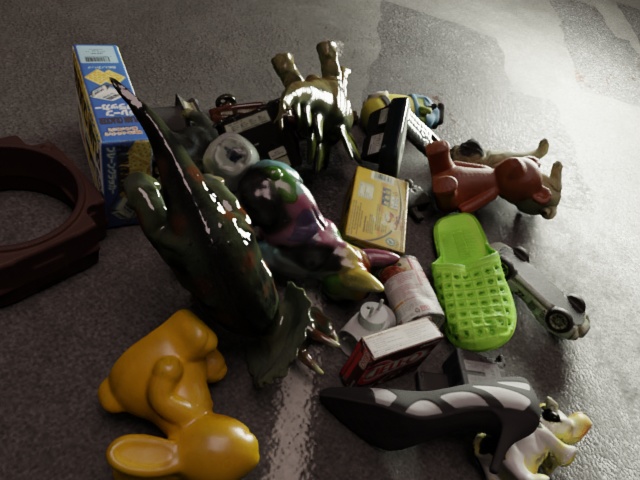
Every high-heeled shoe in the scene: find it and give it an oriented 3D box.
[{"bbox_3d":[0.136,0.188,0.654,0.249,0.086,0.145,17,39,20],"label":"high-heeled shoe"}]

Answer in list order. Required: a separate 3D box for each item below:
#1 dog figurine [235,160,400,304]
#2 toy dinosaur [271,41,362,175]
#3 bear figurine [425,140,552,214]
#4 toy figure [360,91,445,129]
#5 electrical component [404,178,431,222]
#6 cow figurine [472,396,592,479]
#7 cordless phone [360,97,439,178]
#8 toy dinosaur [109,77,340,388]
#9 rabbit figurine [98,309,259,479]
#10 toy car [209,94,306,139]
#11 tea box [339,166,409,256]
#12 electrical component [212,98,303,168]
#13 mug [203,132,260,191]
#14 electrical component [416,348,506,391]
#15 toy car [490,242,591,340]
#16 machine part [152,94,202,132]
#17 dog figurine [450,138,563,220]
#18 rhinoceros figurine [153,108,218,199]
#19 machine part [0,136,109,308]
[{"bbox_3d":[-0.002,-0.002,0.737,0.219,0.191,0.108,16,38,15],"label":"dog figurine"},{"bbox_3d":[0.003,-0.212,0.871,0.471,0.105,0.198,-14,87,-70],"label":"toy dinosaur"},{"bbox_3d":[0.294,-0.110,0.936,0.196,0.131,0.120,-9,59,17],"label":"bear figurine"},{"bbox_3d":[0.169,-0.254,1.090,0.180,0.082,0.089,3,47,-21],"label":"toy figure"},{"bbox_3d":[0.166,-0.072,0.964,0.063,0.021,0.094,-14,55,-31],"label":"electrical component"},{"bbox_3d":[0.268,0.251,0.682,0.167,0.068,0.098,-22,54,-35],"label":"cow figurine"},{"bbox_3d":[0.173,-0.164,1.014,0.184,0.089,0.146,31,60,-34],"label":"cordless phone"},{"bbox_3d":[-0.102,0.028,0.587,0.131,0.404,0.192,-41,48,-11],"label":"toy dinosaur"},{"bbox_3d":[-0.141,0.181,0.551,0.162,0.121,0.173,-33,67,-34],"label":"rabbit figurine"},{"bbox_3d":[-0.100,-0.230,0.987,0.202,0.053,0.089,-3,54,-25],"label":"toy car"},{"bbox_3d":[0.085,-0.032,0.864,0.098,0.068,0.170,18,47,-3],"label":"tea box"},{"bbox_3d":[-0.092,-0.142,0.849,0.115,0.134,0.058,-17,21,9],"label":"electrical component"},{"bbox_3d":[-0.134,-0.105,0.755,0.081,0.107,0.109,45,82,-6],"label":"mug"},{"bbox_3d":[0.193,0.187,0.722,0.119,0.047,0.075,14,45,-11],"label":"electrical component"},{"bbox_3d":[0.348,0.081,0.873,0.073,0.056,0.202,-24,62,-43],"label":"toy car"},{"bbox_3d":[-0.262,-0.211,0.918,0.139,0.039,0.084,-15,64,-33],"label":"machine part"},{"bbox_3d":[0.347,-0.112,1.030,0.191,0.121,0.172,-3,46,-5],"label":"dog figurine"},{"bbox_3d":[-0.214,-0.126,0.841,0.112,0.073,0.190,32,44,-5],"label":"rhinoceros figurine"},{"bbox_3d":[-0.391,-0.032,0.673,0.202,0.087,0.201,42,49,20],"label":"machine part"}]
